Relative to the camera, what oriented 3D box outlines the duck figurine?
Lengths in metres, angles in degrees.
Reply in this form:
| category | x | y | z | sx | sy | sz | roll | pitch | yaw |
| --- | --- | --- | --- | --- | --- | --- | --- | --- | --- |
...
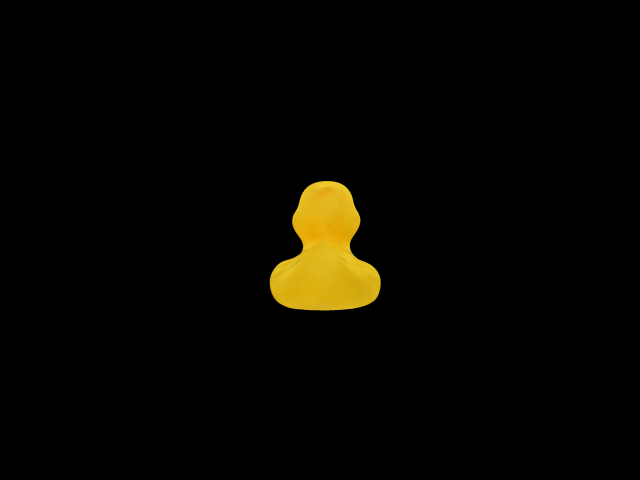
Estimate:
| category | x | y | z | sx | sy | sz | roll | pitch | yaw |
| --- | --- | --- | --- | --- | --- | --- | --- | --- | --- |
| duck figurine | 0.004 | 0.001 | 0.400 | 0.077 | 0.086 | 0.104 | 0 | 2 | 4 |
